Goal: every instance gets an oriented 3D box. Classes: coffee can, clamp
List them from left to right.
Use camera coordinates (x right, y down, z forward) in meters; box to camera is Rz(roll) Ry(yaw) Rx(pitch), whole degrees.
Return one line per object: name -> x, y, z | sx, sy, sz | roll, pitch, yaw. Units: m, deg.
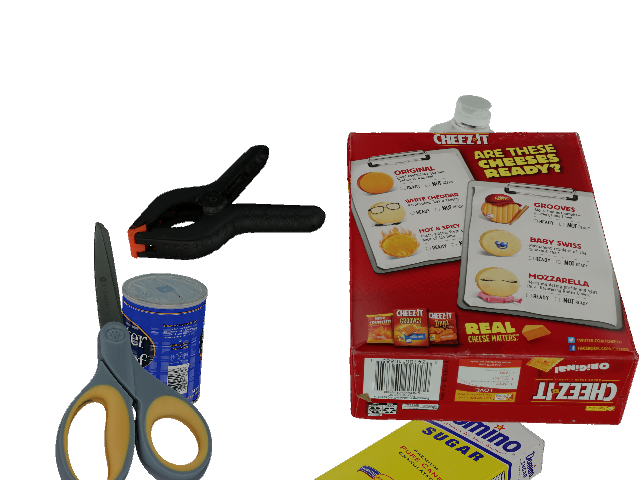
coffee can -> -0.194, 0.123, 1.306 | 0.103, 0.140, 0.103 | 5, 18, -2
clamp -> -0.094, -0.033, 0.957 | 0.171, 0.039, 0.120 | -13, 39, -17

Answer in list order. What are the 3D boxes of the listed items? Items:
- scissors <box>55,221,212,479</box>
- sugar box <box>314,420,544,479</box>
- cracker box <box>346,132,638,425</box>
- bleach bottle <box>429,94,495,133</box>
scissors -> -0.107, 0.070, 0.644 | 0.096, 0.201, 0.016 | 14, -45, -10
sugar box -> 0.091, 0.194, 0.883 | 0.176, 0.048, 0.093 | -28, 42, -28
cracker box -> 0.099, 0.018, 0.693 | 0.164, 0.072, 0.213 | 0, 41, 1
bleach bottle -> 0.109, -0.017, 0.980 | 0.103, 0.251, 0.067 | 28, 37, 28
